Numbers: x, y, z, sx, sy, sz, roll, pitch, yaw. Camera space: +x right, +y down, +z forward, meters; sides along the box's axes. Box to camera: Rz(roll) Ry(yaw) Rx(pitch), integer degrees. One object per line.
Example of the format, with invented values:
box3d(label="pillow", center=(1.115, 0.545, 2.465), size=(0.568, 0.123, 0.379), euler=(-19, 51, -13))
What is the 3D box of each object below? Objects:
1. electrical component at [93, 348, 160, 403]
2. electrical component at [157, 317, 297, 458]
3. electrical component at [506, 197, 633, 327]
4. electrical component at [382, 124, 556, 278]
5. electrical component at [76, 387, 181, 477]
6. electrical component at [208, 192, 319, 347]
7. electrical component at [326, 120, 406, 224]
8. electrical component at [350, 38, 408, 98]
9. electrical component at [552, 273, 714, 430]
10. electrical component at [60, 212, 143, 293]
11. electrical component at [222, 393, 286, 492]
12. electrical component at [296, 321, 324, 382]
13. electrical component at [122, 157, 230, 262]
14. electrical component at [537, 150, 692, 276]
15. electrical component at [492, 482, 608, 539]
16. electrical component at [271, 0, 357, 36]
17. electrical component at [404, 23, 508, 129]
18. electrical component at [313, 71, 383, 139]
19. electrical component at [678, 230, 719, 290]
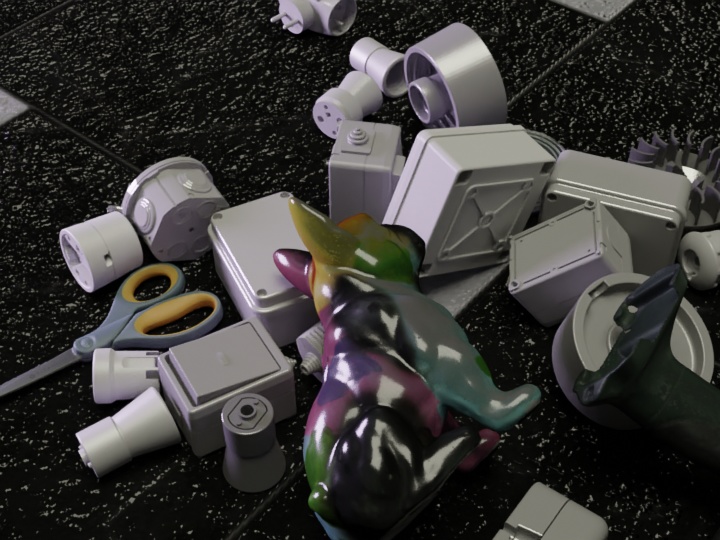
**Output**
box3d(label="electrical component", center=(-0.171, 0.077, 0.790), size=(0.046, 0.040, 0.040), euler=(-1, 45, -9))
box3d(label="electrical component", center=(-0.089, 0.078, 0.772), size=(0.096, 0.061, 0.061), euler=(-22, 49, -20))
box3d(label="electrical component", center=(0.160, 0.000, 0.836), size=(0.096, 0.061, 0.061), euler=(-26, 38, 31))
box3d(label="electrical component", center=(0.084, -0.056, 0.851), size=(0.109, 0.108, 0.056), euler=(-9, 45, -37))
box3d(label="electrical component", center=(-0.164, 0.116, 0.750), size=(0.065, 0.044, 0.044), euler=(-27, 51, -18))
box3d(label="electrical component", center=(-0.066, -0.002, 0.853), size=(0.078, 0.057, 0.113), euler=(-19, 48, -18))
box3d(label="electrical component", center=(0.007, -0.080, 0.902), size=(0.061, 0.096, 0.061), euler=(7, 45, 6))
box3d(label="electrical component", center=(0.020, -0.203, 1.065), size=(0.044, 0.044, 0.065), euler=(-28, 47, -25))
box3d(label="electrical component", center=(0.191, 0.063, 0.777), size=(0.108, 0.060, 0.108), euler=(7, 61, -13))
box3d(label="electrical component", center=(-0.209, -0.016, 0.872), size=(0.047, 0.055, 0.055), euler=(-27, 51, -29))
box3d(label="electrical component", center=(-0.074, 0.115, 0.732), size=(0.044, 0.065, 0.044), euler=(0, 45, 0))
box3d(label="electrical component", center=(-0.013, 0.052, 0.809), size=(0.043, 0.043, 0.081), euler=(33, 54, 29))
box3d(label="electrical component", center=(-0.150, -0.049, 0.886), size=(0.080, 0.080, 0.051), euler=(-25, 56, -22))
box3d(label="electrical component", center=(0.205, -0.042, 0.876), size=(0.113, 0.078, 0.057), euler=(15, 44, 15))
box3d(label="electrical component", center=(0.111, 0.187, 0.666), size=(0.059, 0.053, 0.095), euler=(27, 51, 25))
box3d(label="electrical component", center=(-0.058, -0.274, 1.132), size=(0.077, 0.044, 0.079), euler=(35, 55, 30))
box3d(label="electrical component", center=(0.080, -0.163, 0.980), size=(0.060, 0.108, 0.108), euler=(-25, 50, -14))
box3d(label="electrical component", center=(-0.012, -0.155, 1.013), size=(0.045, 0.045, 0.055), euler=(27, 52, 24))
box3d(label="electrical component", center=(0.293, -0.012, 0.870), size=(0.062, 0.048, 0.048), euler=(-11, 46, -20))
